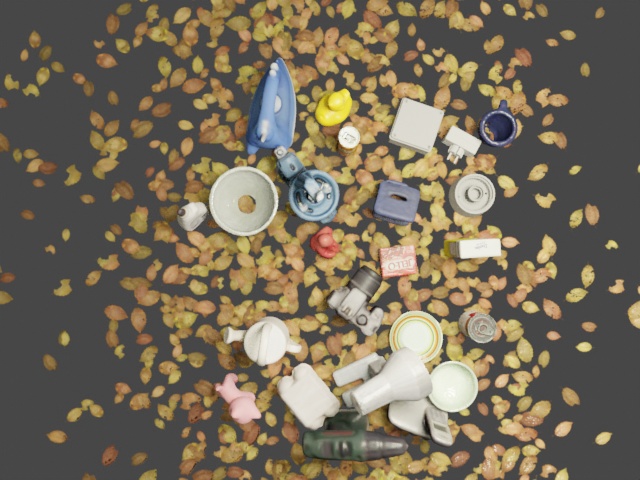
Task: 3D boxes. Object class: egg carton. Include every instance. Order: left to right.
[{"bbox_3d":[-0.030,0.380,1.387,0.107,0.069,0.150,-40,88,-2],"label":"egg carton"}]

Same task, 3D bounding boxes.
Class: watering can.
[{"bbox_3d":[-0.134,0.239,1.330,0.173,0.194,0.101,-10,88,-1],"label":"watering can"}]

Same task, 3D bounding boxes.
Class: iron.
[{"bbox_3d":[-0.118,-0.335,1.378,0.118,0.141,0.258,6,88,0],"label":"iron"}]

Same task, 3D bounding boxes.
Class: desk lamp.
[{"bbox_3d":[0.141,0.330,1.318,0.203,0.213,0.118,-26,88,-1],"label":"desk lamp"}]

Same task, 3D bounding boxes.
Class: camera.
[{"bbox_3d":[0.105,0.140,1.382,0.143,0.101,0.137,36,88,1],"label":"camera"}]

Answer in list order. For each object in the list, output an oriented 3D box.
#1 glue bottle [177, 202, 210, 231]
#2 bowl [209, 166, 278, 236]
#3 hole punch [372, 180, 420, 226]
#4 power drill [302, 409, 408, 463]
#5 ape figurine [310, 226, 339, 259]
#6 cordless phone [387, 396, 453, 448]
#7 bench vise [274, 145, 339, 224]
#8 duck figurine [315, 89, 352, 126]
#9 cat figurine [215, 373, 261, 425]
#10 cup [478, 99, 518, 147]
[{"bbox_3d":[-0.309,-0.060,1.350,0.078,0.173,0.037,-44,88,-2],"label":"glue bottle"},{"bbox_3d":[-0.182,-0.092,1.402,0.167,0.074,0.167,0,88,0],"label":"bowl"},{"bbox_3d":[0.184,-0.094,1.396,0.108,0.091,0.101,15,88,0],"label":"hole punch"},{"bbox_3d":[0.075,0.451,1.316,0.229,0.208,0.076,-4,88,0],"label":"power drill"},{"bbox_3d":[0.013,0.005,1.391,0.076,0.092,0.078,11,88,0],"label":"ape figurine"},{"bbox_3d":[0.234,0.419,1.330,0.147,0.185,0.094,16,88,1],"label":"cordless phone"},{"bbox_3d":[-0.044,-0.126,1.331,0.207,0.219,0.121,34,88,1],"label":"bench vise"},{"bbox_3d":[0.034,-0.331,1.407,0.104,0.086,0.077,-41,88,-2],"label":"duck figurine"},{"bbox_3d":[-0.199,0.387,1.362,0.128,0.117,0.067,43,88,1],"label":"cat figurine"},{"bbox_3d":[0.427,-0.279,1.403,0.091,0.095,0.118,12,88,0],"label":"cup"}]
